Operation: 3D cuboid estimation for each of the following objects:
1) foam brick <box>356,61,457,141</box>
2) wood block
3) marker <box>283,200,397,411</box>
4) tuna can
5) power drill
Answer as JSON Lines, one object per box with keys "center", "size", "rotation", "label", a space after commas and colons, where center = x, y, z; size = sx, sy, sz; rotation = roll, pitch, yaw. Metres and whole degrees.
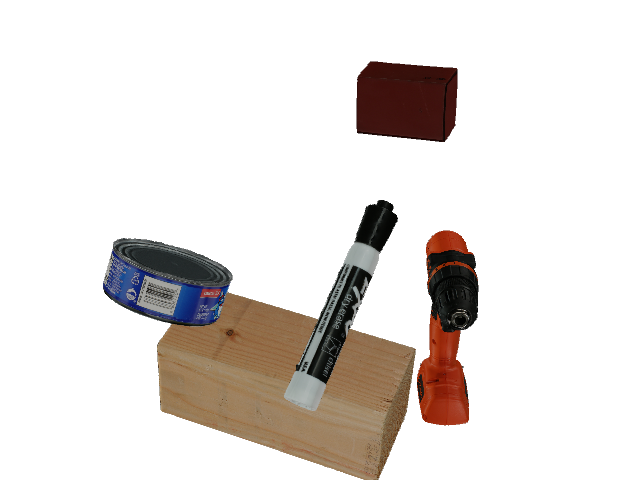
{"center": [0.073, -0.118, 0.902], "size": [0.078, 0.051, 0.053], "rotation": [8, 26, 16], "label": "foam brick"}
{"center": [-0.030, 0.123, 0.942], "size": [0.206, 0.090, 0.090], "rotation": [16, 41, 15], "label": "wood block"}
{"center": [0.013, 0.033, 0.576], "size": [0.020, 0.121, 0.020], "rotation": [22, -14, 6], "label": "marker"}
{"center": [-0.107, 0.029, 0.742], "size": [0.086, 0.034, 0.086], "rotation": [17, 10, -4], "label": "tuna can"}
{"center": [0.140, 0.103, 1.156], "size": [0.057, 0.188, 0.184], "rotation": [3, 24, 2], "label": "power drill"}
